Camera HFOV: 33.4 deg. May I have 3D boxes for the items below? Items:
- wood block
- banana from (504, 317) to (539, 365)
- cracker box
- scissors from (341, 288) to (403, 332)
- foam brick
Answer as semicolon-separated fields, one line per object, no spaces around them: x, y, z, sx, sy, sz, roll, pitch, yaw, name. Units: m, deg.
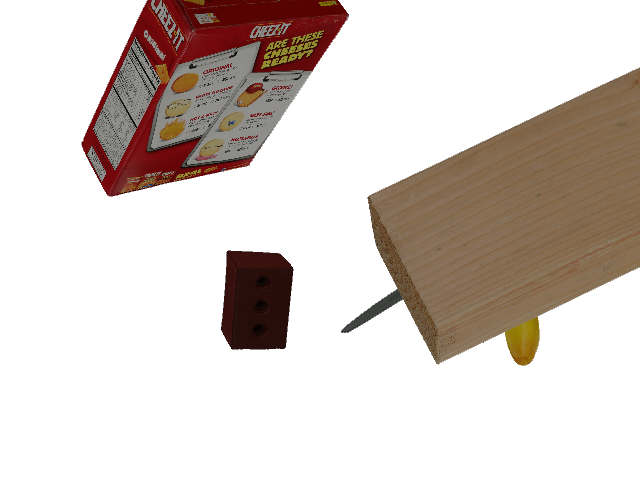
0.141;-0.018;0.636;0.206;0.091;0.090;-26;-21;-3;wood block
0.180;0.061;1.115;0.069;0.037;0.198;-35;38;-8;banana
-0.098;-0.139;0.929;0.163;0.072;0.214;-16;-25;-40;cracker box
0.093;0.037;0.844;0.016;0.202;0.096;32;24;-30;scissors
-0.058;0.053;0.963;0.053;0.078;0.051;1;14;-16;foam brick
